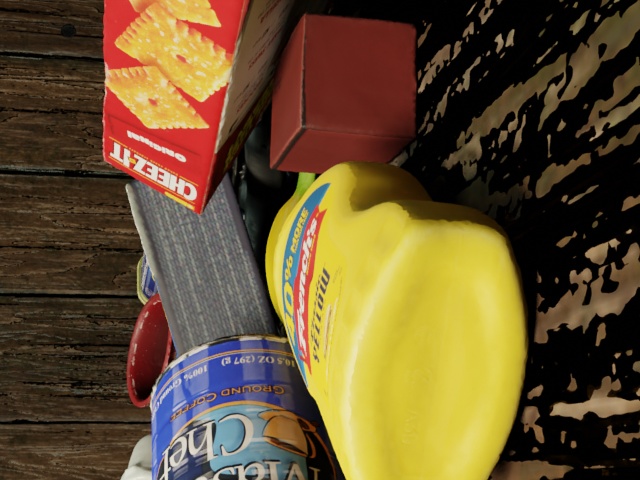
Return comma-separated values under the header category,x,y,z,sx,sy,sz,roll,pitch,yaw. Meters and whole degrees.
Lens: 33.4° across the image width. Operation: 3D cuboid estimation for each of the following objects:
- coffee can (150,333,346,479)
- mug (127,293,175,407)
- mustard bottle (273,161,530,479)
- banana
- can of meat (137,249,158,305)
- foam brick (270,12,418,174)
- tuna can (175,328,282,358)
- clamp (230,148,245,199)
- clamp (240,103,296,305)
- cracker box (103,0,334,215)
category,x,y,z,sx,sy,sz,roll,pitch,yaw
coffee can,-0.031,0.131,0.515,0.140,0.102,0.103,-100,16,-48
mug,-0.102,0.106,0.868,0.093,0.081,0.117,-50,37,41
mustard bottle,0.018,0.020,0.403,0.192,0.058,0.096,-128,43,-74
banana,-0.006,0.016,0.581,0.198,0.037,0.070,-114,28,-66
can of meat,-0.102,0.018,0.914,0.084,0.102,0.057,116,153,-60
foam brick,0.009,-0.063,0.483,0.078,0.051,0.053,143,130,-75
tuna can,-0.062,0.089,0.738,0.085,0.034,0.086,-9,-79,-56
clamp,-0.059,-0.099,0.880,0.120,0.039,0.171,125,151,-46
clamp,-0.034,-0.044,0.730,0.164,0.036,0.210,-83,0,-45
cracker box,-0.037,-0.133,0.511,0.164,0.072,0.214,-61,-1,-26
